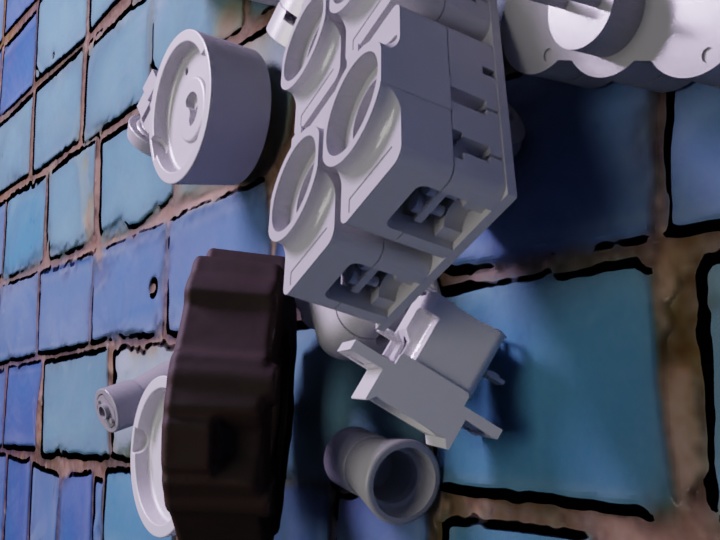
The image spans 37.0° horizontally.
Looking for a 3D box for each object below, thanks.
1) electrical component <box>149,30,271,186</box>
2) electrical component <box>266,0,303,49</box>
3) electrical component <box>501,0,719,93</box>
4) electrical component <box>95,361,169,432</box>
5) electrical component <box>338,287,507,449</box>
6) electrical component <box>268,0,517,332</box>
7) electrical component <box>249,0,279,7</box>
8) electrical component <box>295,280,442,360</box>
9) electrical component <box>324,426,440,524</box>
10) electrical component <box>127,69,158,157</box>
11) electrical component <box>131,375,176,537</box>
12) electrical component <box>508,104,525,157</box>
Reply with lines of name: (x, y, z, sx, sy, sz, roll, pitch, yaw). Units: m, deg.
electrical component: (-0.101, -0.111, 0.763, 0.108, 0.060, 0.108, -13, 75, 57)
electrical component: (-0.022, -0.156, 0.652, 0.047, 0.055, 0.055, -63, 38, 24)
electrical component: (0.101, -0.102, 0.429, 0.138, 0.074, 0.052, 18, 101, 57)
electrical component: (-0.170, 0.100, 0.827, 0.044, 0.065, 0.044, 19, 116, 44)
electrical component: (0.034, 0.046, 0.515, 0.063, 0.081, 0.042, -59, 6, -11)
electrical component: (0.010, -0.082, 0.497, 0.105, 0.060, 0.186, -48, 31, 45)
electrical component: (-0.101, -0.256, 0.784, 0.186, 0.060, 0.105, 32, 112, 55)
electrical component: (0.000, 0.000, 0.592, 0.059, 0.054, 0.095, -48, 47, 44)
electrical component: (0.008, 0.106, 0.577, 0.065, 0.044, 0.044, 8, 92, 63)
electrical component: (-0.159, -0.124, 0.872, 0.055, 0.048, 0.066, -56, 41, 27)
electrical component: (-0.110, 0.128, 0.742, 0.108, 0.060, 0.108, -12, 75, 56)
electrical component: (0.049, -0.057, 0.531, 0.055, 0.045, 0.045, -54, 43, 39)
